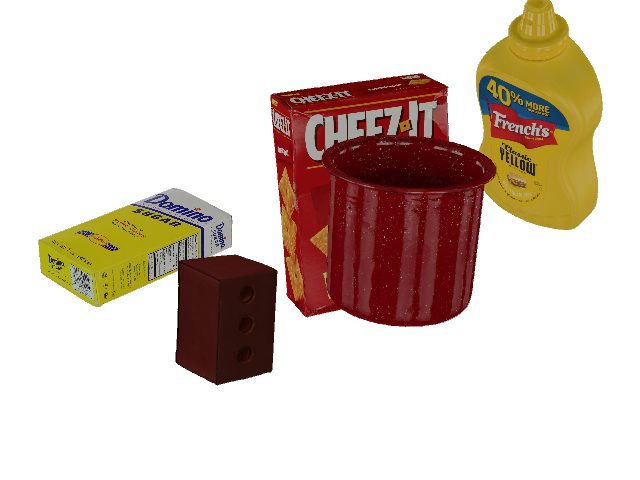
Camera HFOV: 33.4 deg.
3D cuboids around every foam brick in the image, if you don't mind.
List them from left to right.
[{"bbox_3d":[-0.067,0.054,0.755,0.052,0.078,0.051,-9,17,-40],"label":"foam brick"}]

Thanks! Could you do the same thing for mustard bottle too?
[{"bbox_3d":[0.160,-0.097,0.787,0.096,0.191,0.058,33,61,32],"label":"mustard bottle"}]

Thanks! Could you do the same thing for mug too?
[{"bbox_3d":[0.048,-0.010,0.593,0.093,0.081,0.117,9,24,14],"label":"mug"}]

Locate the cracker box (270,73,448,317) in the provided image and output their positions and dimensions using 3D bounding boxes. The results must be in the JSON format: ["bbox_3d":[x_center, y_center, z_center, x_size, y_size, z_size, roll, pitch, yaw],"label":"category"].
[{"bbox_3d":[0.044,-0.045,1.055,0.164,0.214,0.072,-10,22,-17],"label":"cracker box"}]

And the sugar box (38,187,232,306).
[{"bbox_3d":[-0.183,0.002,1.074,0.093,0.048,0.175,26,39,35],"label":"sugar box"}]
